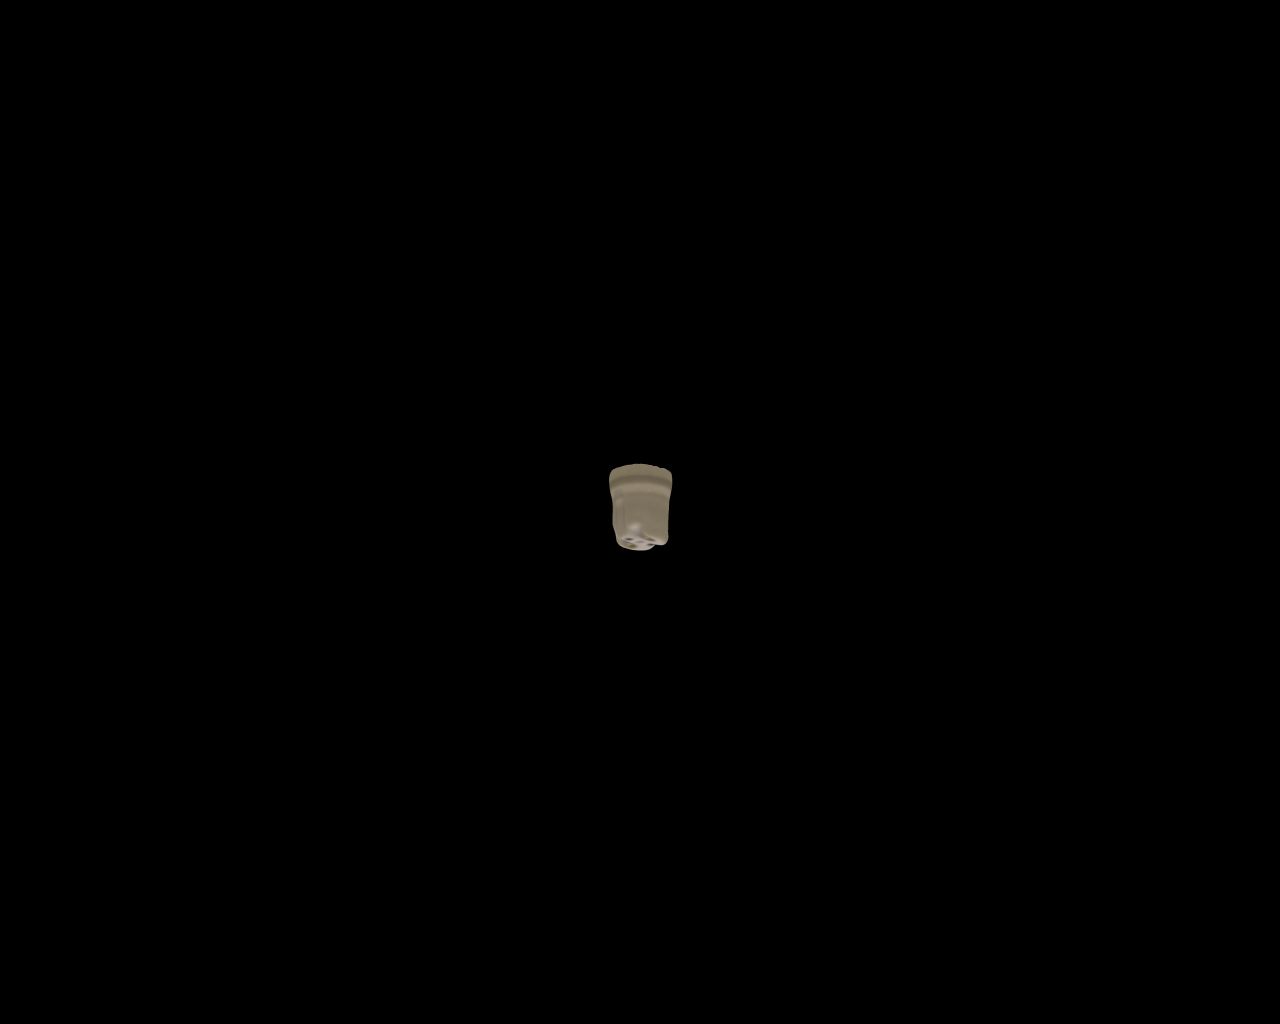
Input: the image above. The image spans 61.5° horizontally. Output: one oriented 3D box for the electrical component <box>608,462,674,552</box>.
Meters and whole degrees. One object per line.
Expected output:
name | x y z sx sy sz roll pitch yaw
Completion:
electrical component | 0.001 -0.003 0.650 0.040 0.046 0.040 0 -17 0
